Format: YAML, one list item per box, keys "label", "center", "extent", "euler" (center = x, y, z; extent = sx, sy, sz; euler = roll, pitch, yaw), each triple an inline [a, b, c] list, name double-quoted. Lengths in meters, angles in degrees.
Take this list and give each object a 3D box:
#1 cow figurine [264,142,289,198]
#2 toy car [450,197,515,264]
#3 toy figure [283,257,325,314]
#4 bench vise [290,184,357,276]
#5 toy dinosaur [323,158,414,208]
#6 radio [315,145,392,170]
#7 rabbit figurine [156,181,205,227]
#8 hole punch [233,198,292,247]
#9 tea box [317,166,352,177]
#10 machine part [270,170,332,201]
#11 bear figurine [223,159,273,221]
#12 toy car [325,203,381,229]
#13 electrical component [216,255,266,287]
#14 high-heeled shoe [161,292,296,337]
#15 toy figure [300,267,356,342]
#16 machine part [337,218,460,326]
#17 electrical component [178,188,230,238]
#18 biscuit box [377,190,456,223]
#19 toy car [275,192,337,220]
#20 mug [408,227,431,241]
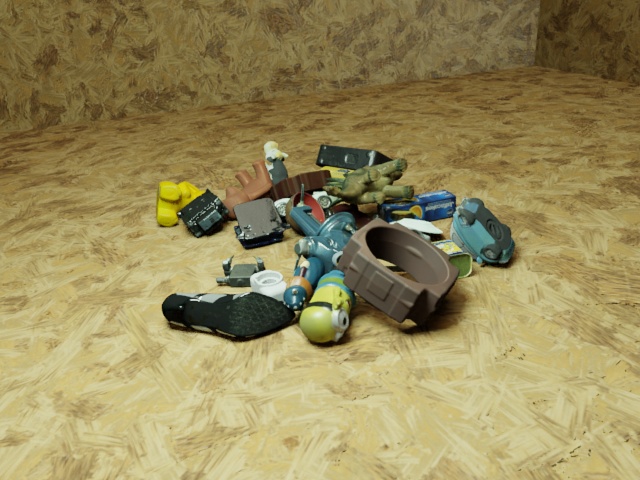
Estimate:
- label: "cow figurine"
  center: [-0.131, -0.209, 1.617]
  extent: [0.068, 0.167, 0.098]
  euler: [-17, 26, -36]
- label: "toy car"
  center: [0.343, -0.009, 1.184]
  extent: [0.103, 0.161, 0.109]
  euler: [-42, 4, 45]
- label: "toy figure"
  center: [-0.034, 0.089, 1.043]
  extent: [0.058, 0.064, 0.154]
  euler: [-34, 11, 33]
- label: "bench vise"
  center: [0.000, -0.012, 1.216]
  extent: [0.223, 0.128, 0.241]
  euler: [-14, 44, -35]
- label: "toy dinosaur"
  center: [0.134, -0.147, 1.380]
  extent: [0.199, 0.105, 0.471]
  euler: [-2, 8, 36]
- label: "radio"
  center: [0.108, -0.244, 1.697]
  extent: [0.230, 0.073, 0.131]
  euler: [12, 0, 34]
- label: "rabbit figurine"
  center: [-0.381, -0.106, 1.543]
  extent: [0.173, 0.121, 0.162]
  euler: [2, 13, -17]
- label: "hole punch"
  center: [-0.157, -0.031, 1.365]
  extent: [0.142, 0.092, 0.116]
  euler: [-12, 56, -20]
- label: "tea box"
  center: [0.059, -0.168, 1.614]
  extent: [0.170, 0.068, 0.098]
  euler: [13, 31, 34]
- label: "machine part"
  center: [-0.051, -0.147, 1.525]
  extent: [0.179, 0.056, 0.179]
  euler: [-15, -3, -1]
- label: "bear figurine"
  center: [-0.224, -0.137, 1.541]
  extent: [0.120, 0.132, 0.196]
  euler: [-24, 5, 40]
- label: "toy car"
  center: [0.085, -0.051, 1.383]
  extent: [0.089, 0.053, 0.202]
  euler: [-19, 24, -17]
- label: "electrical component"
  center: [-0.172, 0.067, 1.188]
  extent: [0.102, 0.045, 0.078]
  euler: [1, 24, 11]
- label: "high-heeled shoe"
  center: [-0.180, 0.141, 1.043]
  extent: [0.249, 0.086, 0.145]
  euler: [9, -10, -14]
- label: "toy figure"
  center: [0.019, 0.120, 1.006]
  extent: [0.089, 0.082, 0.180]
  euler: [-16, 28, 21]
- label: "machine part"
  center: [0.148, 0.058, 1.021]
  extent: [0.201, 0.087, 0.201]
  euler: [34, 33, 15]
- label: "electrical component"
  center: [-0.310, -0.070, 1.436]
  extent: [0.115, 0.058, 0.134]
  euler: [-43, 34, -9]
- label: "biscuit box"
  center: [0.254, -0.080, 1.403]
  extent: [0.203, 0.062, 0.059]
  euler: [-12, 27, -13]
- label: "toy car"
  center: [-0.051, -0.095, 1.466]
  extent: [0.202, 0.056, 0.073]
  euler: [-10, -2, -13]
- label: "mug"
  center: [0.190, 0.000, 1.230]
  extent: [0.109, 0.080, 0.107]
  euler: [-18, 20, -20]
